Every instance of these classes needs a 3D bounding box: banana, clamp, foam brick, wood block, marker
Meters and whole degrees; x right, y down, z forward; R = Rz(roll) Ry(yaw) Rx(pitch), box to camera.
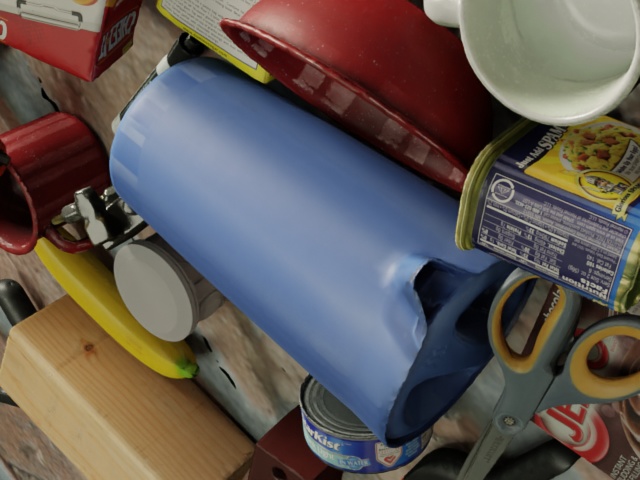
[{"bbox_3d":[-0.162,0.050,0.856,0.198,0.037,0.070,39,151,16],"label":"banana"},{"bbox_3d":[-0.237,0.138,0.992,0.210,0.036,0.165,31,133,22],"label":"clamp"},{"bbox_3d":[-0.018,0.175,0.799,0.053,0.051,0.078,33,135,23],"label":"foam brick"},{"bbox_3d":[0.118,0.181,0.686,0.172,0.039,0.120,-14,100,51],"label":"clamp"},{"bbox_3d":[-0.161,0.145,0.885,0.206,0.090,0.090,43,137,14],"label":"wood block"},{"bbox_3d":[-0.110,-0.104,0.725,0.020,0.020,0.121,54,139,1],"label":"marker"}]

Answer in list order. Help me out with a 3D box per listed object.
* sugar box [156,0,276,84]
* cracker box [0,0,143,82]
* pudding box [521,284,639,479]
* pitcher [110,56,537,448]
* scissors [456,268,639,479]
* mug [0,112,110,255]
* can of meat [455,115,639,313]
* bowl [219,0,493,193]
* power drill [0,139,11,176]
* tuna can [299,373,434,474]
[{"bbox_3d":[-0.034,-0.184,0.581,0.093,0.048,0.176,36,132,20],"label":"sugar box"},{"bbox_3d":[-0.170,-0.224,0.616,0.164,0.072,0.214,25,126,5],"label":"cracker box"},{"bbox_3d":[0.156,0.070,0.573,0.090,0.039,0.114,34,135,22],"label":"pudding box"},{"bbox_3d":[-0.004,0.001,0.625,0.243,0.144,0.149,37,124,24],"label":"pitcher"},{"bbox_3d":[0.122,0.093,0.565,0.096,0.016,0.202,14,131,16],"label":"scissors"},{"bbox_3d":[-0.207,-0.039,0.811,0.117,0.081,0.093,44,138,12],"label":"mug"},{"bbox_3d":[0.126,-0.019,0.498,0.084,0.101,0.057,26,130,27],"label":"can of meat"},{"bbox_3d":[0.030,-0.086,0.540,0.162,0.162,0.055,33,90,23],"label":"bowl"},{"bbox_3d":[-0.281,-0.137,0.732,0.184,0.057,0.187,2,90,7],"label":"power drill"},{"bbox_3d":[0.030,0.109,0.684,0.086,0.086,0.034,20,130,34],"label":"tuna can"}]
